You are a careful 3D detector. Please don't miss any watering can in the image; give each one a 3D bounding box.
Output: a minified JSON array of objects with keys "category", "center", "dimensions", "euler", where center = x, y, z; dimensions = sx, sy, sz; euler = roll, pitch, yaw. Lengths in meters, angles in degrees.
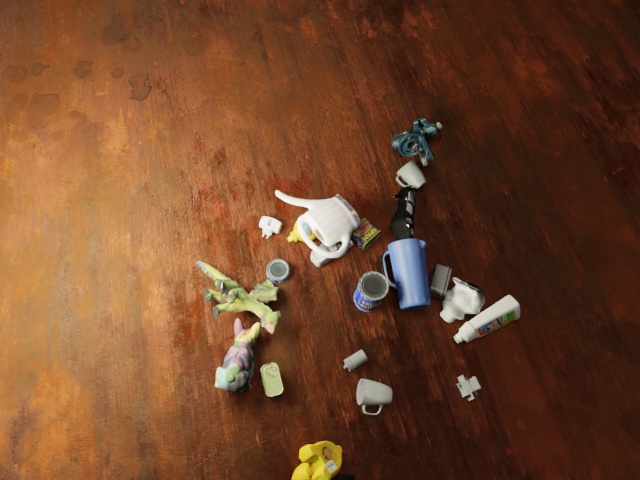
[{"category":"watering can","center":[0.006,-0.095,1.893],"dimensions":[0.226,0.351,0.102],"euler":[-32,-18,-18]}]

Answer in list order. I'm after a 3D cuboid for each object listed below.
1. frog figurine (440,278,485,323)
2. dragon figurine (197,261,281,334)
[{"category":"frog figurine","center":[0.507,0.228,1.840],"dimensions":[0.138,0.158,0.122],"euler":[26,9,28]},{"category":"dragon figurine","center":[-0.261,0.178,1.789],"dimensions":[0.243,0.120,0.418],"euler":[3,30,-33]}]
